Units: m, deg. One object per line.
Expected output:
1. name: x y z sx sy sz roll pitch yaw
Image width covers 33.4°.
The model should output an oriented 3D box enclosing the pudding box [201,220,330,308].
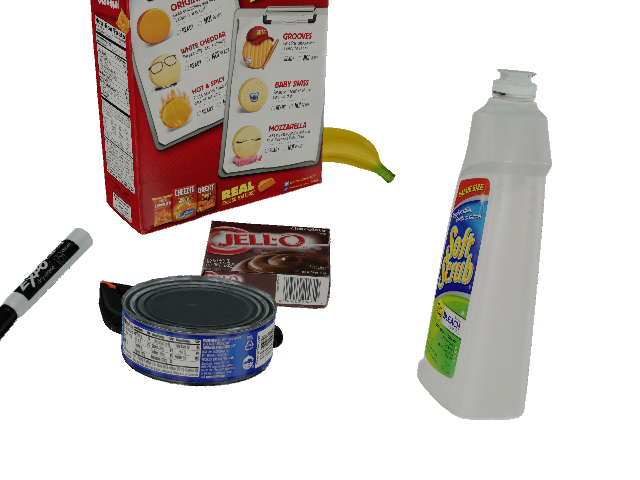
1. pudding box: -0.047 0.020 0.954 0.113 0.039 0.090 6 29 -3

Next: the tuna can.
1. tuna can: -0.068 0.049 0.593 0.086 0.034 0.086 5 17 -2

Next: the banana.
1. banana: -0.004 -0.090 1.136 0.197 0.037 0.070 -7 48 -39

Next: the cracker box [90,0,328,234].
1. cracker box: -0.078 -0.129 0.773 0.163 0.214 0.072 -18 34 -32

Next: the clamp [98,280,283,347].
1. clamp: -0.167 0.090 1.119 0.210 0.036 0.164 18 20 28

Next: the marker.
1. marker: -0.217 0.034 0.817 0.020 0.020 0.121 0 38 35

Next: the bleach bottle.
1. bleach bottle: 0.126 0.000 0.791 0.068 0.251 0.103 2 14 -14
